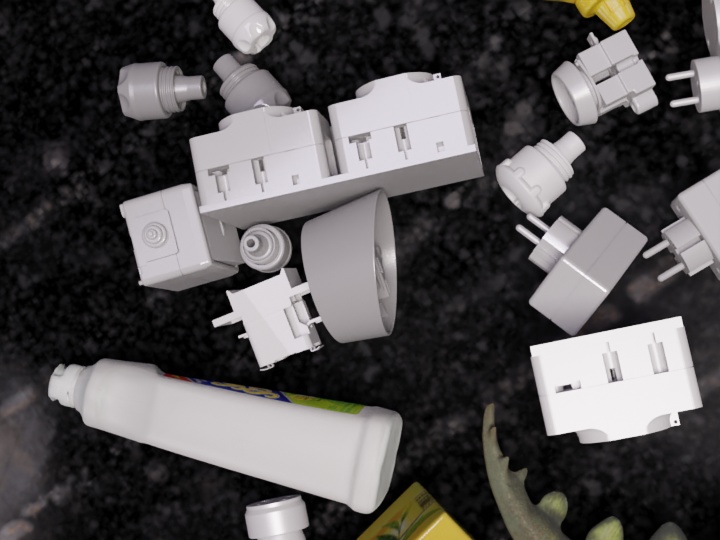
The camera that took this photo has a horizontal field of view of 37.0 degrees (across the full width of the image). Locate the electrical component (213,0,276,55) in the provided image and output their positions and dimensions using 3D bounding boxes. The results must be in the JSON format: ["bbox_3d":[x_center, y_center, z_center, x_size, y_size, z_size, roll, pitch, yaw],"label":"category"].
[{"bbox_3d":[-0.093,-0.193,0.810,0.035,0.035,0.061,-43,78,4],"label":"electrical component"}]

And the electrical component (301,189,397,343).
[{"bbox_3d":[0.000,0.000,0.750,0.064,0.099,0.099,-17,84,14],"label":"electrical component"}]

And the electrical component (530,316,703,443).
[{"bbox_3d":[0.160,0.071,0.691,0.089,0.150,0.061,-12,84,9],"label":"electrical component"}]

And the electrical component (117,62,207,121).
[{"bbox_3d":[-0.148,-0.135,0.810,0.062,0.043,0.043,-3,86,8],"label":"electrical component"}]

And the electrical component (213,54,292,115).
[{"bbox_3d":[-0.083,-0.133,0.800,0.043,0.043,0.062,-42,79,4],"label":"electrical component"}]

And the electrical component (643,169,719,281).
[{"bbox_3d":[0.233,-0.021,0.737,0.077,0.047,0.065,-32,82,6],"label":"electrical component"}]

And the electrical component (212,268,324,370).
[{"bbox_3d":[-0.061,0.036,0.784,0.081,0.042,0.063,-22,86,10],"label":"electrical component"}]

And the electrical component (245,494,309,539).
[{"bbox_3d":[-0.057,0.193,0.772,0.045,0.045,0.055,-12,84,8],"label":"electrical component"}]

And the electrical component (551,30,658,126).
[{"bbox_3d":[0.169,-0.132,0.757,0.055,0.048,0.066,-27,83,-1],"label":"electrical component"}]

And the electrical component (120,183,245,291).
[{"bbox_3d":[-0.126,-0.024,0.772,0.061,0.096,0.061,-16,84,7],"label":"electrical component"}]

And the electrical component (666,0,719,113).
[{"bbox_3d":[0.249,-0.129,0.739,0.074,0.052,0.138,-9,84,9],"label":"electrical component"}]

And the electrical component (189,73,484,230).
[{"bbox_3d":[-0.013,-0.082,0.753,0.186,0.105,0.060,-12,84,8],"label":"electrical component"}]

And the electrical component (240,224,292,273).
[{"bbox_3d":[-0.071,-0.017,0.780,0.035,0.061,0.035,-1,86,10],"label":"electrical component"}]

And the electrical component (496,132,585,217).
[{"bbox_3d":[0.131,-0.071,0.760,0.062,0.048,0.048,-41,81,-2],"label":"electrical component"}]

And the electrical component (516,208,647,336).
[{"bbox_3d":[0.140,-0.011,0.729,0.076,0.083,0.047,38,131,10],"label":"electrical component"}]
